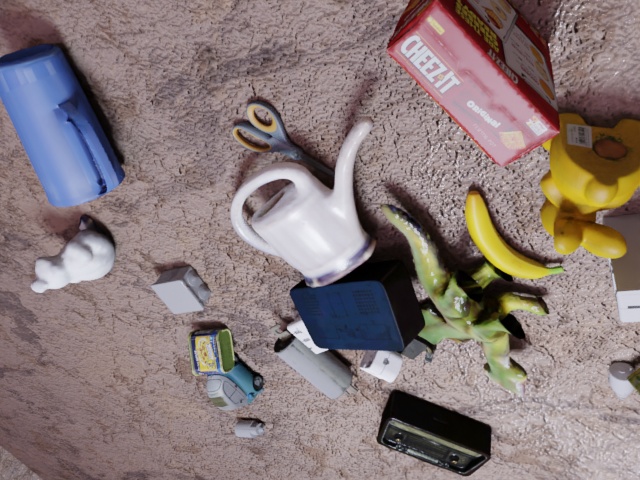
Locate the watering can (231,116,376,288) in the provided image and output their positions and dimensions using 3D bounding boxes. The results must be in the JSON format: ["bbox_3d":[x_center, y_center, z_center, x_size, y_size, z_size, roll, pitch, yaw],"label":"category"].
[{"bbox_3d":[0.002,-0.040,0.802,0.343,0.106,0.222,-25,117,41],"label":"watering can"}]

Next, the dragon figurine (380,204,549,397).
[{"bbox_3d":[0.212,0.116,0.871,0.410,0.125,0.238,40,140,-1],"label":"dragon figurine"}]

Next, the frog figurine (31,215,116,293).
[{"bbox_3d":[-0.498,0.050,1.046,0.122,0.163,0.135,39,132,-15],"label":"frog figurine"}]
